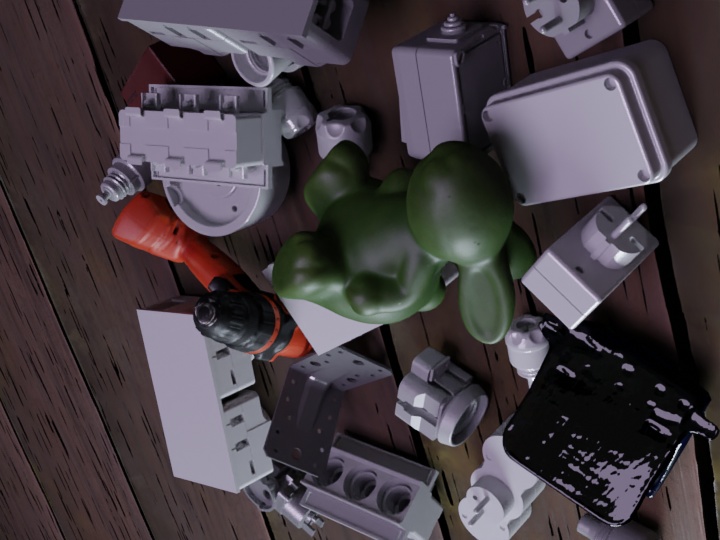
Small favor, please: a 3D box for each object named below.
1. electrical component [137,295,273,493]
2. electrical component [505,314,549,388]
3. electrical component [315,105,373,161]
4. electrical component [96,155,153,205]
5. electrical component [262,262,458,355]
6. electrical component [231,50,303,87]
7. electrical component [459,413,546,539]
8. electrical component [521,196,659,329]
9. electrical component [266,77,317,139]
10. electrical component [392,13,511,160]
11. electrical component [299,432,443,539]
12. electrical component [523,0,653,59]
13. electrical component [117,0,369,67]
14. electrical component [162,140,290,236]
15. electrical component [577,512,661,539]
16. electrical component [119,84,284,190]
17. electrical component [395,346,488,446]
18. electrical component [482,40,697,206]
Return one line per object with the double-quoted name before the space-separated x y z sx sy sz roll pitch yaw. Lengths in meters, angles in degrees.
"electrical component" -0.155 0.123 1.106 0.105 0.060 0.186 2 108 44
"electrical component" 0.131 0.066 0.822 0.035 0.035 0.061 13 128 39
"electrical component" -0.011 -0.094 0.840 0.043 0.043 0.062 21 132 34
"electrical component" -0.222 -0.091 1.031 0.040 0.078 0.040 29 149 19
"electrical component" 0.000 0.000 0.883 0.089 0.062 0.150 56 141 -3
"electrical component" -0.065 -0.171 0.827 0.045 0.055 0.045 25 133 31
"electrical component" 0.114 0.185 0.895 0.052 0.074 0.138 35 138 22
"electrical component" 0.159 -0.016 0.694 0.047 0.083 0.075 45 141 10
"electrical component" -0.062 -0.138 0.866 0.061 0.035 0.035 56 141 1
"electrical component" 0.061 -0.127 0.728 0.061 0.062 0.096 14 127 39
"electrical component" 0.013 0.212 1.019 0.121 0.078 0.063 14 157 38
"electrical component" 0.122 -0.160 0.630 0.047 0.077 0.065 -25 98 51
"electrical component" -0.074 -0.209 0.761 0.186 0.060 0.105 15 85 38
"electrical component" -0.110 -0.086 0.923 0.108 0.060 0.108 7 103 31
"electrical component" 0.203 0.214 0.852 0.062 0.043 0.043 26 134 33
"electrical component" -0.129 -0.106 0.855 0.121 0.063 0.078 7 103 31
"electrical component" 0.069 0.110 0.898 0.057 0.058 0.078 33 137 28
"electrical component" 0.142 -0.090 0.677 0.113 0.057 0.078 -8 112 48
